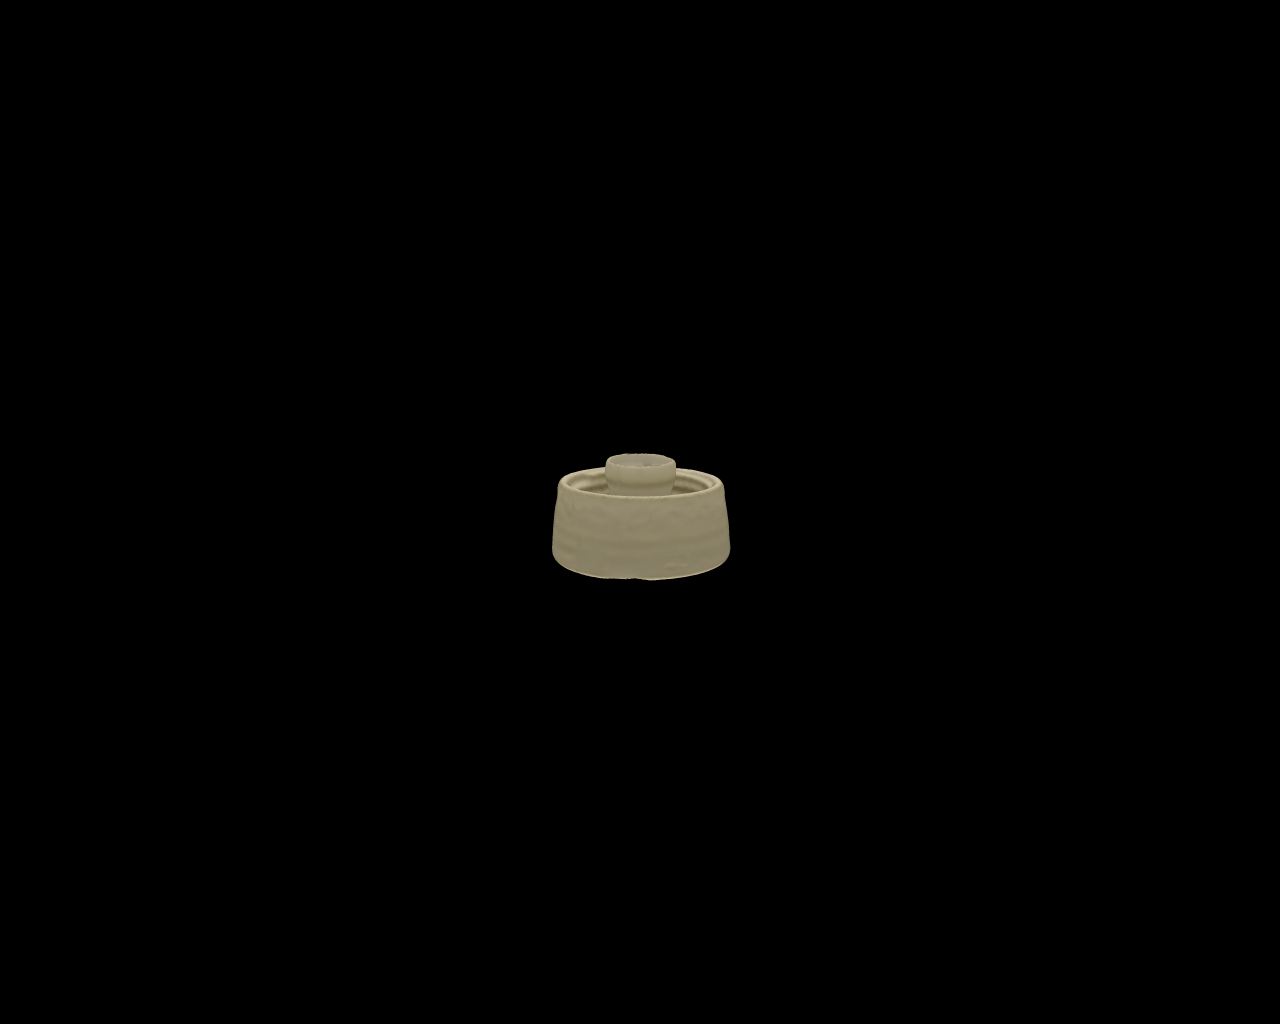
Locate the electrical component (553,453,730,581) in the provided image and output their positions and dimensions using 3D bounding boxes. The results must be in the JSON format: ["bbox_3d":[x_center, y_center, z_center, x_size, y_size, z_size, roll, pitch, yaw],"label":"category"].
[{"bbox_3d":[0.001,-0.003,0.650,0.108,0.060,0.108,0,13,0],"label":"electrical component"}]
